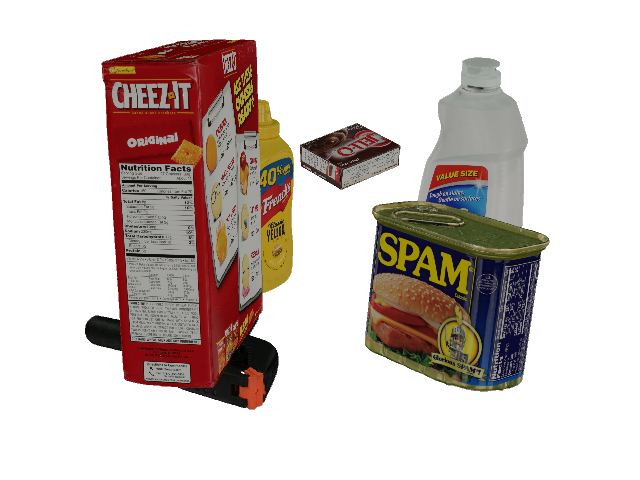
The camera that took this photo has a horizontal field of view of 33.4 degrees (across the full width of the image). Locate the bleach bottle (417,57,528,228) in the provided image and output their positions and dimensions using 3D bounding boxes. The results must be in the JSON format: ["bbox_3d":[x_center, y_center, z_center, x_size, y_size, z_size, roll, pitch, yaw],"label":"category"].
[{"bbox_3d":[0.119,-0.027,0.884,0.103,0.251,0.067,22,34,38],"label":"bleach bottle"}]

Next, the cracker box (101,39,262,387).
[{"bbox_3d":[-0.090,-0.026,0.743,0.072,0.214,0.164,1,15,9],"label":"cracker box"}]

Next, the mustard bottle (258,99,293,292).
[{"bbox_3d":[-0.063,-0.046,1.073,0.058,0.192,0.096,14,23,31],"label":"mustard bottle"}]

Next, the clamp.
[{"bbox_3d":[-0.088,0.091,0.910,0.164,0.036,0.210,-8,16,-33],"label":"clamp"}]

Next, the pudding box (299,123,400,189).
[{"bbox_3d":[0.041,-0.118,1.488,0.113,0.039,0.090,-26,41,-32],"label":"pudding box"}]

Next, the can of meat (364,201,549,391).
[{"bbox_3d":[0.073,0.030,0.604,0.057,0.084,0.102,-9,20,-41],"label":"can of meat"}]
